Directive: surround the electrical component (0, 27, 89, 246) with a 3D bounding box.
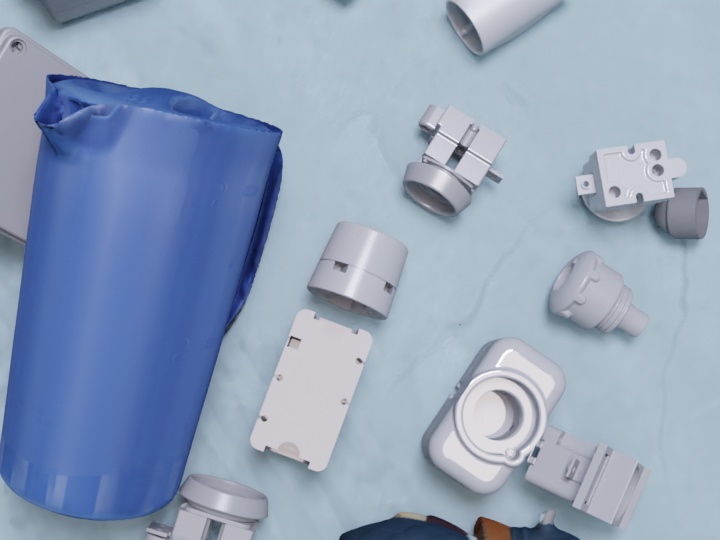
[{"bbox_3d":[-0.204,-0.076,0.662,0.109,0.056,0.108,33,82,-37],"label":"electrical component"}]

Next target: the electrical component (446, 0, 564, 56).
[{"bbox_3d":[0.090,-0.197,0.719,0.077,0.043,0.079,-35,86,-5],"label":"electrical component"}]

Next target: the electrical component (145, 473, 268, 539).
[{"bbox_3d":[-0.090,0.161,0.667,0.078,0.058,0.057,17,86,-1],"label":"electrical component"}]

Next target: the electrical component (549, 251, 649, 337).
[{"bbox_3d":[0.158,0.021,0.700,0.062,0.048,0.048,32,84,-6],"label":"electrical component"}]

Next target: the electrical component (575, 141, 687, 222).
[{"bbox_3d":[0.171,-0.058,0.702,0.066,0.055,0.048,-8,85,-3],"label":"electrical component"}]

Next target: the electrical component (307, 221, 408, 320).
[{"bbox_3d":[0.000,0.000,0.690,0.055,0.055,0.047,22,80,0],"label":"electrical component"}]

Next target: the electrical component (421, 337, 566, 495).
[{"bbox_3d":[0.084,0.091,0.681,0.054,0.059,0.095,35,84,1],"label":"electrical component"}]

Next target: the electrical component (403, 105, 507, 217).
[{"bbox_3d":[0.060,-0.068,0.704,0.066,0.048,0.055,32,76,1],"label":"electrical component"}]

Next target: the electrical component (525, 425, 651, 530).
[{"bbox_3d":[0.141,0.129,0.673,0.064,0.081,0.042,21,82,29],"label":"electrical component"}]

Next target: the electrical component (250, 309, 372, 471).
[{"bbox_3d":[-0.030,0.075,0.679,0.050,0.055,0.089,20,83,0],"label":"electrical component"}]

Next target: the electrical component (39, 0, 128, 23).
[{"bbox_3d":[-0.181,-0.204,0.698,0.096,0.061,0.061,-20,85,-5],"label":"electrical component"}]
